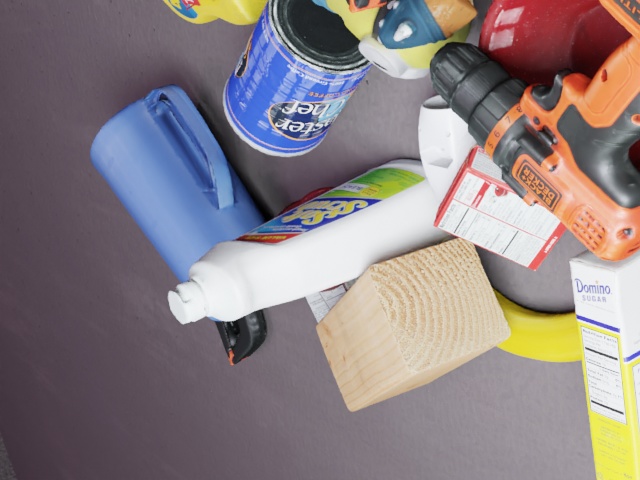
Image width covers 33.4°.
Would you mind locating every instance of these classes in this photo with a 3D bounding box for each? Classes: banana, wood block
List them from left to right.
[{"bbox_3d":[0.071,0.077,0.908,0.206,0.090,0.090,124,126,-69],"label":"wood block"},{"bbox_3d":[0.171,0.063,0.837,0.198,0.037,0.069,15,125,54],"label":"banana"}]

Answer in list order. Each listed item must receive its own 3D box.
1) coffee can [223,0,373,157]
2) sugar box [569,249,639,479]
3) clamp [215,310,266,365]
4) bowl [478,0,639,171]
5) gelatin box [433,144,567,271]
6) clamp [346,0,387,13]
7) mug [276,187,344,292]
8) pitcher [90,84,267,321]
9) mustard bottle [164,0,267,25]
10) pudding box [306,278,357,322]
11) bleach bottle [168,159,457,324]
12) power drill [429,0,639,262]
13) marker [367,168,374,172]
[{"bbox_3d":[-0.016,-0.149,0.916,0.103,0.102,0.140,59,150,12],"label":"coffee can"},{"bbox_3d":[0.220,0.078,0.713,0.048,0.093,0.176,15,123,54],"label":"sugar box"},{"bbox_3d":[-0.094,0.069,1.275,0.165,0.036,0.210,30,135,43],"label":"clamp"},{"bbox_3d":[0.176,-0.102,0.686,0.162,0.055,0.162,38,141,39],"label":"bowl"},{"bbox_3d":[0.138,-0.023,0.794,0.089,0.030,0.073,25,143,2],"label":"gelatin box"},{"bbox_3d":[0.027,-0.242,0.717,0.120,0.039,0.171,21,128,67],"label":"clamp"},{"bbox_3d":[-0.006,0.001,0.983,0.082,0.117,0.093,142,110,-74],"label":"mug"},{"bbox_3d":[-0.134,-0.041,1.154,0.243,0.145,0.149,53,-171,22],"label":"pitcher"},{"bbox_3d":[-0.115,-0.260,1.039,0.192,0.058,0.096,17,128,54],"label":"mustard bottle"},{"bbox_3d":[0.010,0.030,1.075,0.113,0.039,0.090,63,151,1],"label":"pudding box"},{"bbox_3d":[-0.004,0.007,0.862,0.103,0.250,0.068,19,127,53],"label":"bleach bottle"},{"bbox_3d":[0.148,-0.100,0.619,0.184,0.057,0.188,47,150,21],"label":"power drill"},{"bbox_3d":[0.061,-0.008,0.981,0.020,0.020,0.121,21,129,51],"label":"marker"}]
